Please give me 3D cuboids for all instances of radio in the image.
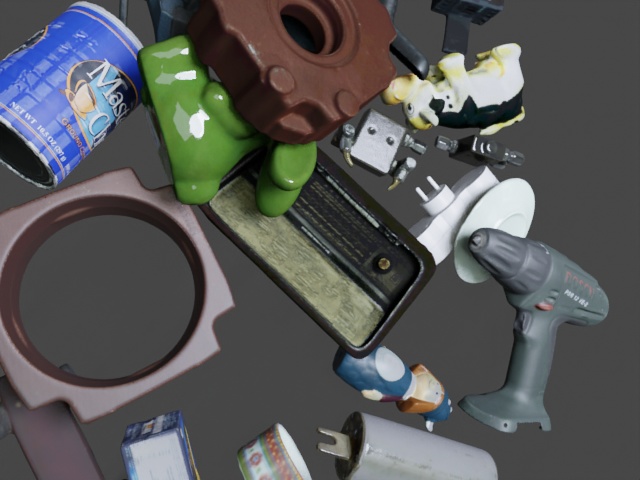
[{"bbox_3d":[-0.001,-0.002,0.554,0.229,0.073,0.131,44,82,1],"label":"radio"}]

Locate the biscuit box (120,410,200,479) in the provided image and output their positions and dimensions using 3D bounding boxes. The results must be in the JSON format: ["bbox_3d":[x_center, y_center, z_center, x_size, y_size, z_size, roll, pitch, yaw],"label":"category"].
[{"bbox_3d":[-0.148,0.286,0.556,0.059,0.063,0.202,-14,95,-12],"label":"biscuit box"}]

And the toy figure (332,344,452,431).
[{"bbox_3d":[0.088,0.161,0.604,0.154,0.058,0.064,28,75,-10],"label":"toy figure"}]

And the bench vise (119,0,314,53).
[{"bbox_3d":[-0.078,-0.273,0.535,0.224,0.128,0.240,11,68,-4],"label":"bench vise"}]

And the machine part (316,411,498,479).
[{"bbox_3d":[0.108,0.252,0.603,0.243,0.079,0.079,19,87,-12],"label":"machine part"}]

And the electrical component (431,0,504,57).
[{"bbox_3d":[0.169,-0.279,0.620,0.075,0.048,0.119,13,87,-12],"label":"electrical component"}]

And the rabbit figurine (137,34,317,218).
[{"bbox_3d":[-0.058,-0.106,0.476,0.170,0.121,0.159,-19,79,-18],"label":"rabbit figurine"}]

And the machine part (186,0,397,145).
[{"bbox_3d":[-0.016,-0.170,0.436,0.179,0.056,0.179,9,72,-31],"label":"machine part"}]

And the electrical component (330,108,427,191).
[{"bbox_3d":[0.065,-0.102,0.602,0.102,0.045,0.078,33,86,-11],"label":"electrical component"}]

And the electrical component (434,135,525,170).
[{"bbox_3d":[0.181,-0.102,0.617,0.094,0.063,0.021,17,88,-11],"label":"electrical component"}]

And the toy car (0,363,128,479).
[{"bbox_3d":[-0.257,0.217,0.535,0.089,0.053,0.202,-26,96,-26],"label":"toy car"}]

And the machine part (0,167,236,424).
[{"bbox_3d":[-0.200,0.049,0.510,0.201,0.087,0.201,-27,88,-21],"label":"machine part"}]

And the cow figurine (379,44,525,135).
[{"bbox_3d":[0.151,-0.158,0.611,0.167,0.068,0.098,-17,101,-10],"label":"cow figurine"}]

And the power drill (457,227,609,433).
[{"bbox_3d":[0.223,0.104,0.605,0.232,0.086,0.207,14,88,-33],"label":"power drill"}]
